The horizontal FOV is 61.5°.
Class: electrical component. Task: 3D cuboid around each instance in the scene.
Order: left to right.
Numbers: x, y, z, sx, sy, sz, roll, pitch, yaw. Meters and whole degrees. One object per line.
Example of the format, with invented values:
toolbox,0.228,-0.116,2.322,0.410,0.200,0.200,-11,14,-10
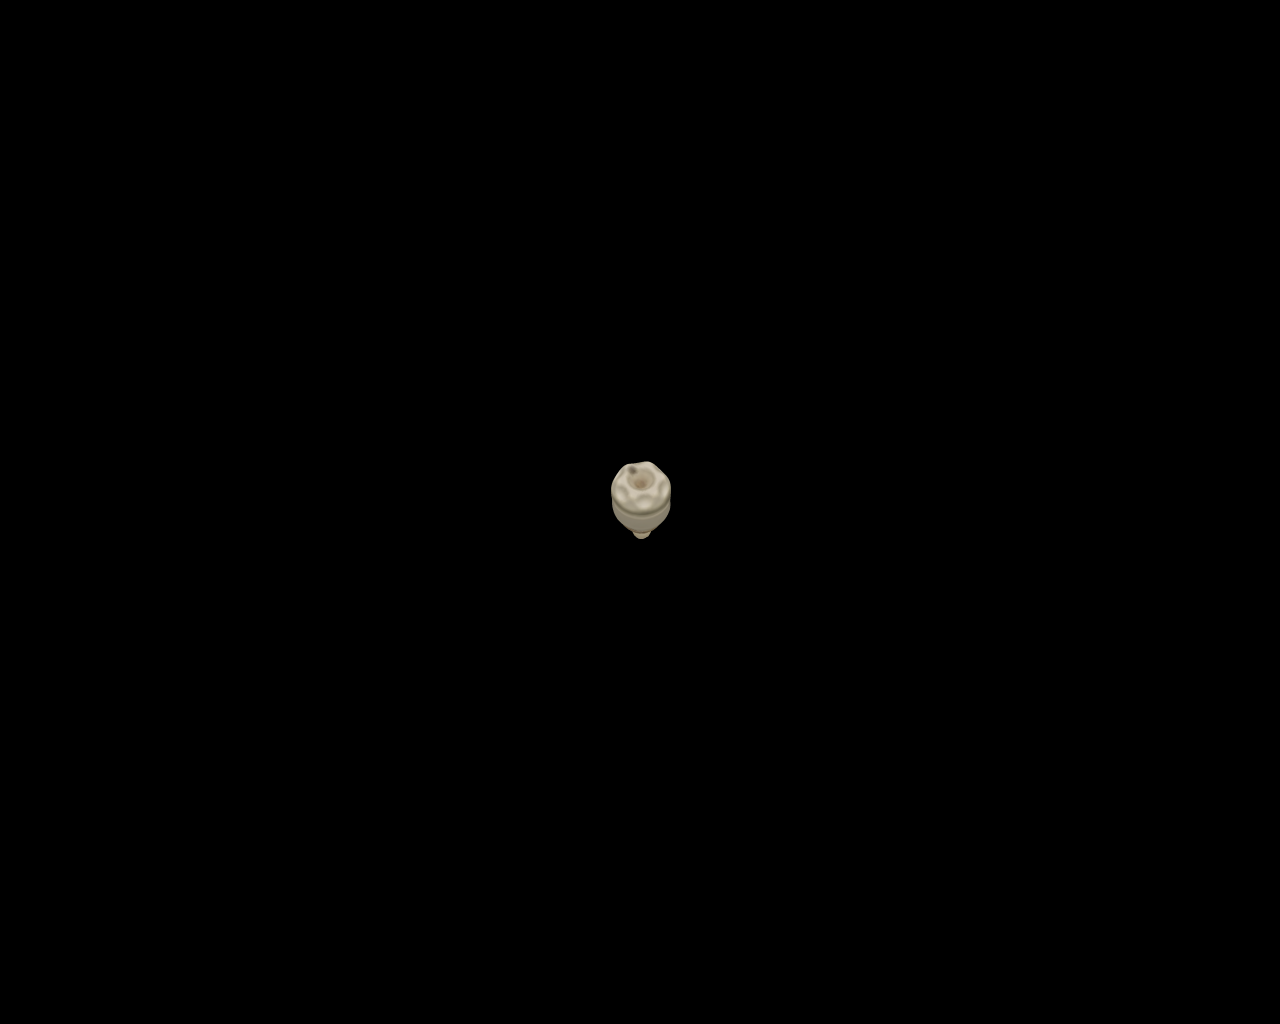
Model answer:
electrical component,0.001,-0.003,0.650,0.035,0.035,0.061,0,-34,0
